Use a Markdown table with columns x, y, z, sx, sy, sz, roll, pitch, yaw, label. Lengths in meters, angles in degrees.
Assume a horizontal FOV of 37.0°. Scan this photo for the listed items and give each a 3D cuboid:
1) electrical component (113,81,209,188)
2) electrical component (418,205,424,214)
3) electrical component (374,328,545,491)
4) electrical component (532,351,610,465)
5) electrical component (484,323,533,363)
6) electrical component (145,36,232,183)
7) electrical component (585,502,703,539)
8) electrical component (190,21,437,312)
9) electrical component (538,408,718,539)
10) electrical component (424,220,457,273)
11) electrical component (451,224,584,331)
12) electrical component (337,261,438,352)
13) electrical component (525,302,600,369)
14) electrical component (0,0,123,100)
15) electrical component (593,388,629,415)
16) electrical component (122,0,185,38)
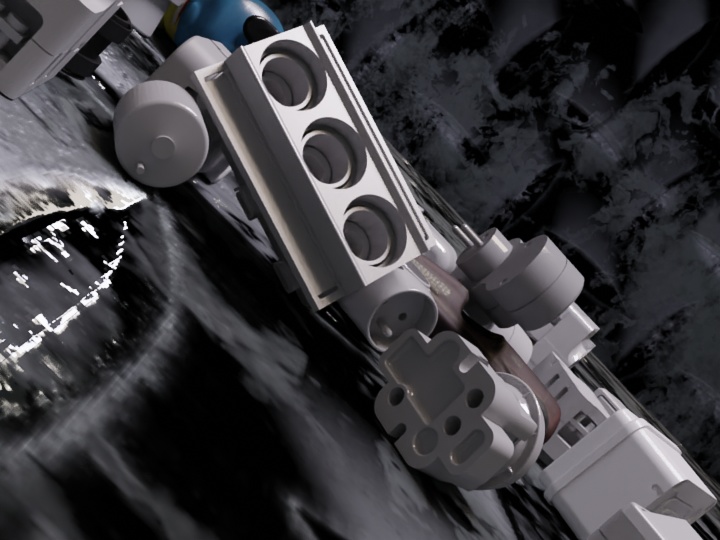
| x | y | z | sx | sy | sz | roll | pitch | yaw | label |
| --- | --- | --- | --- | --- | --- | --- | --- | --- | --- |
| -0.092 | -0.067 | 0.490 | 0.040 | 0.040 | 0.078 | 42 | 9 | -27 | electrical component |
| 0.017 | -0.045 | 0.893 | 0.047 | 0.055 | 0.055 | 43 | 8 | 5 | electrical component |
| 0.049 | 0.068 | 0.494 | 0.057 | 0.058 | 0.078 | 35 | 13 | -44 | electrical component |
| 0.146 | 0.108 | 0.791 | 0.050 | 0.056 | 0.089 | 44 | 8 | -13 | electrical component |
| 0.098 | 0.055 | 0.816 | 0.047 | 0.055 | 0.055 | 47 | 7 | -25 | electrical component |
| -0.082 | -0.089 | 0.599 | 0.059 | 0.054 | 0.095 | 46 | 8 | -5 | electrical component |
| 0.148 | 0.158 | 0.539 | 0.061 | 0.061 | 0.096 | 52 | 10 | 36 | electrical component |
| -0.026 | -0.047 | 0.521 | 0.063 | 0.079 | 0.121 | -25 | -87 | 55 | electrical component |
| 0.172 | 0.141 | 0.688 | 0.057 | 0.078 | 0.113 | 55 | 12 | 32 | electrical component |
| 0.026 | -0.024 | 0.830 | 0.095 | 0.054 | 0.059 | 48 | 8 | 9 | electrical component |
| 0.090 | -0.003 | 0.731 | 0.073 | 0.052 | 0.138 | 47 | -10 | -9 | electrical component |
| 0.000 | 0.000 | 0.617 | 0.079 | 0.044 | 0.077 | 40 | 10 | -37 | electrical component |
| 0.163 | 0.067 | 0.956 | 0.061 | 0.089 | 0.150 | 48 | 8 | 12 | electrical component |
| -0.134 | -0.113 | 0.444 | 0.050 | 0.056 | 0.089 | 44 | 8 | -15 | electrical component |
| 0.210 | 0.152 | 0.877 | 0.096 | 0.062 | 0.061 | 51 | 10 | 33 | electrical component |
| -0.156 | -0.209 | 0.803 | 0.045 | 0.055 | 0.045 | 45 | 8 | -8 | electrical component |
